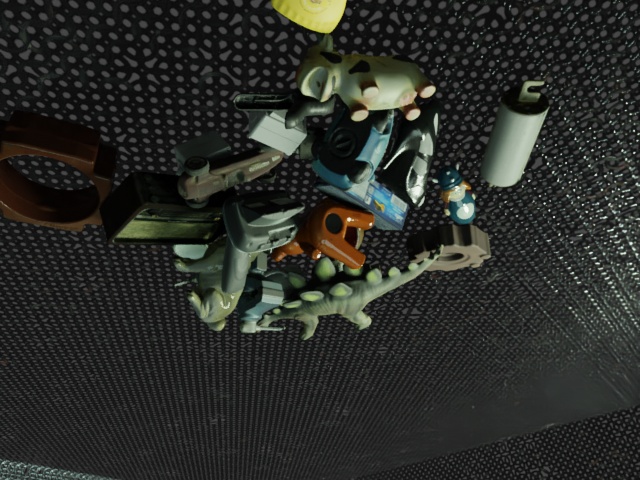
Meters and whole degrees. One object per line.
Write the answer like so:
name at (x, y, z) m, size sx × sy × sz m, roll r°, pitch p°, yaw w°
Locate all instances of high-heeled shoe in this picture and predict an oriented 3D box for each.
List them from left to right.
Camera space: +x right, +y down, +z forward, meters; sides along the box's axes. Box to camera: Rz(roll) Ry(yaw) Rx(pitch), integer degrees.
high-heeled shoe at (0.181, -0.151, 0.982) m, size 0.145 × 0.086 × 0.248 m, roll -51°, pitch 156°, yaw 2°

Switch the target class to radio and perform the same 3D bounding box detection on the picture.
radio at (-0.259, -0.052, 0.967) m, size 0.131 × 0.073 × 0.229 m, roll -38°, pitch 157°, yaw 35°

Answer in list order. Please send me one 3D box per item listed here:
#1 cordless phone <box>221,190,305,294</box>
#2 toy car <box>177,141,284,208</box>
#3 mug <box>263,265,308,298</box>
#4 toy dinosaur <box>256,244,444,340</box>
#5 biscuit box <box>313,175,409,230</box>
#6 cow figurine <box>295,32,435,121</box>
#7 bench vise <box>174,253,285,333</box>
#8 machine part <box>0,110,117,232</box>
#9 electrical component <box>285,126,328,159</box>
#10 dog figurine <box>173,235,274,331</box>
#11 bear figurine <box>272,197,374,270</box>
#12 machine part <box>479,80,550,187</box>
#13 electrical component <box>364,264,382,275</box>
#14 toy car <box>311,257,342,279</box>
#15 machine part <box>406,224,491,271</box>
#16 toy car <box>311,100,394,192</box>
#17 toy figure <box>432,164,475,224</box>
cordless phone at (-0.109, 0.008, 0.954) m, size 0.146 × 0.089 × 0.184 m, roll -16°, pitch 128°, yaw -48°
toy car at (-0.141, -0.114, 0.899) m, size 0.202 × 0.053 × 0.089 m, roll -23°, pitch 145°, yaw -30°
mug at (-0.089, 0.094, 1.247) m, size 0.107 × 0.081 × 0.109 m, roll -24°, pitch 137°, yaw 5°
toy dinosaur at (0.052, 0.115, 1.171) m, size 0.472 × 0.105 × 0.198 m, roll -21°, pitch 144°, yaw 13°
biscuit box at (0.084, -0.083, 1.024) m, size 0.202 × 0.059 × 0.063 m, roll 30°, pitch 161°, yaw -37°
cow figurine at (0.057, -0.242, 0.795) m, size 0.195 × 0.127 × 0.085 m, roll -6°, pitch 146°, yaw -22°
bench vise at (-0.184, 0.091, 1.140) m, size 0.241 × 0.223 × 0.129 m, roll -11°, pitch 174°, yaw 35°
machine part at (-0.460, -0.113, 0.918) m, size 0.201 × 0.087 × 0.201 m, roll 11°, pitch 141°, yaw -22°
electrical component at (-0.016, -0.171, 0.943) m, size 0.094 × 0.021 × 0.063 m, roll -1°, pitch 143°, yaw -3°
dog figurine at (-0.154, 0.059, 1.015) m, size 0.191 × 0.121 × 0.172 m, roll -23°, pitch 97°, yaw -1°
bear figurine at (-0.006, -0.005, 1.035) m, size 0.132 × 0.120 × 0.196 m, roll 22°, pitch 159°, yaw -22°
machine part at (0.333, -0.175, 0.933) m, size 0.079 × 0.079 × 0.243 m, roll -4°, pitch 144°, yaw -1°
electrical component at (0.098, 0.091, 1.285) m, size 0.102 × 0.045 × 0.078 m, roll -8°, pitch 142°, yaw 4°
toy car at (0.012, 0.105, 1.287) m, size 0.073 × 0.056 × 0.201 m, roll -4°, pitch 145°, yaw -13°
machine part at (0.279, 0.021, 1.169) m, size 0.179 × 0.056 × 0.179 m, roll -1°, pitch 159°, yaw 0°
toy car at (0.065, -0.162, 0.900) m, size 0.161 × 0.109 × 0.103 m, roll -61°, pitch 156°, yaw 13°
toy figure at (0.270, -0.089, 1.059) m, size 0.058 × 0.064 × 0.154 m, roll 25°, pitch 163°, yaw 39°
